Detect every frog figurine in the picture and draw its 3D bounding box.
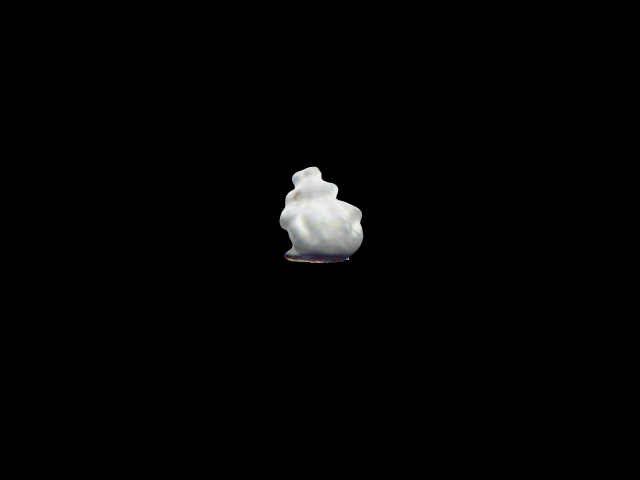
[{"bbox_3d":[0.003,-0.043,0.850,0.137,0.159,0.123,0,1,0],"label":"frog figurine"}]
